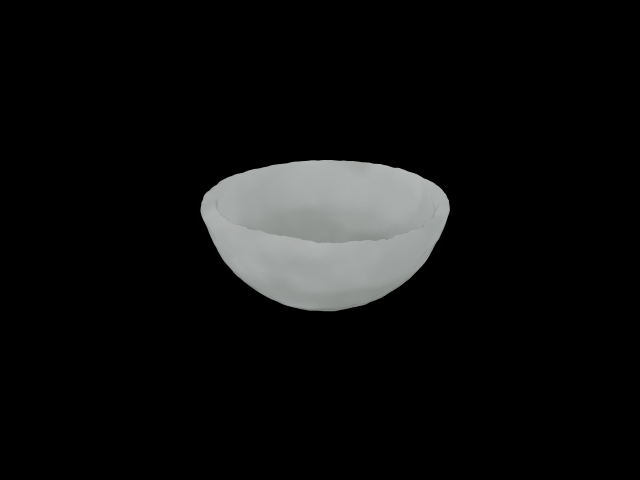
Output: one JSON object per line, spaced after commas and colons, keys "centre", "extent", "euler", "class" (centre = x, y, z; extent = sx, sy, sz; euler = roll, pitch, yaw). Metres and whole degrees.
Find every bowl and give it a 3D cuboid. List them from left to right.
{"centre": [0.004, 0.001, 0.400], "extent": [0.167, 0.075, 0.167], "euler": [0, 24, 0], "class": "bowl"}
